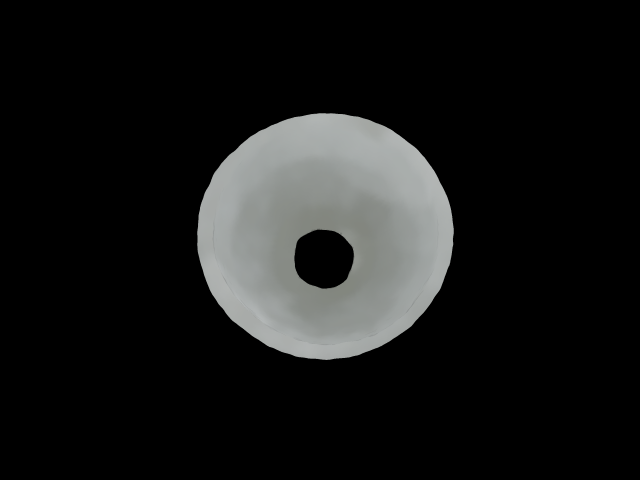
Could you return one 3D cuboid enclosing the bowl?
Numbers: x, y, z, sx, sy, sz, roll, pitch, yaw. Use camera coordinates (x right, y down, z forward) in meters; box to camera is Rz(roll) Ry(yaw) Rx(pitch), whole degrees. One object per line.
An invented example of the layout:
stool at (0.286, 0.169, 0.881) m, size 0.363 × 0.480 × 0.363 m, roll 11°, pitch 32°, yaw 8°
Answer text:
bowl at (0.004, 0.001, 0.400) m, size 0.167 × 0.075 × 0.167 m, roll 0°, pitch 72°, yaw 0°
